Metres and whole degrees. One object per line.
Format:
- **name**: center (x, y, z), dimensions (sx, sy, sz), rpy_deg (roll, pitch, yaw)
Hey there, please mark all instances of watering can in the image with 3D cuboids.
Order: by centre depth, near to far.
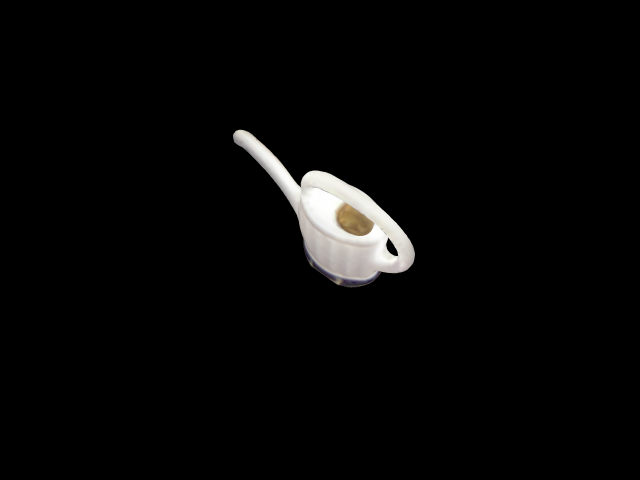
- **watering can**: center (0.003, -0.043, 0.850), dimensions (0.350, 0.105, 0.219), rpy_deg (34, -26, 20)
